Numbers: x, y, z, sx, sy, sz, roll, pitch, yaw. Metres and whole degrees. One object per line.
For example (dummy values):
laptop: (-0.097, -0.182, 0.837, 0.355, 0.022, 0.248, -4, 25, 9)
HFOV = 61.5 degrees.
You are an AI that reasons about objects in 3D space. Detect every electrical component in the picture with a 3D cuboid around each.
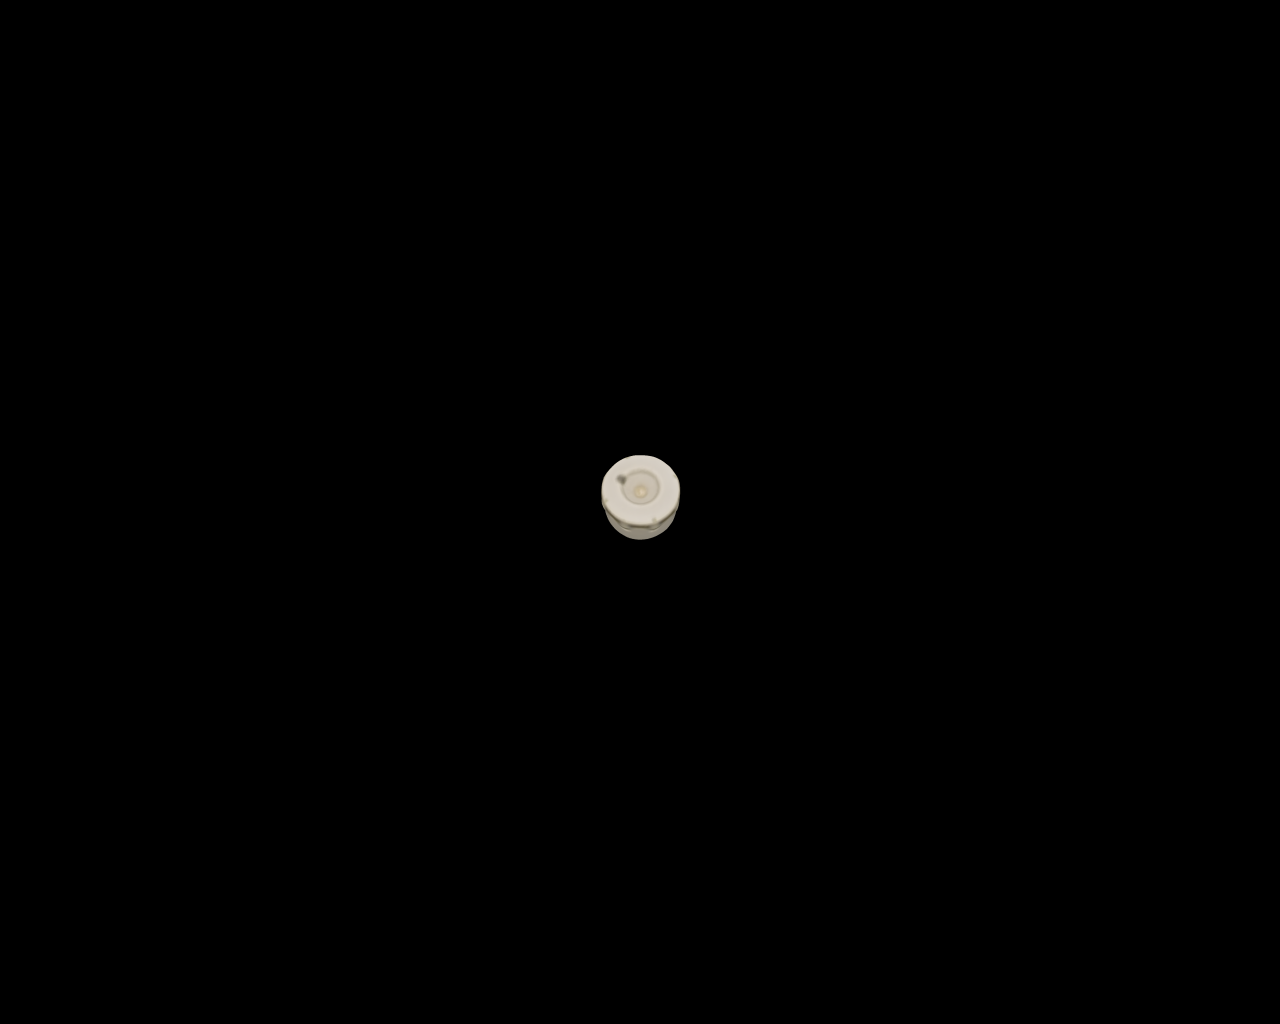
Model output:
electrical component: (0.001, -0.003, 0.650, 0.048, 0.048, 0.062, 0, -24, 0)
